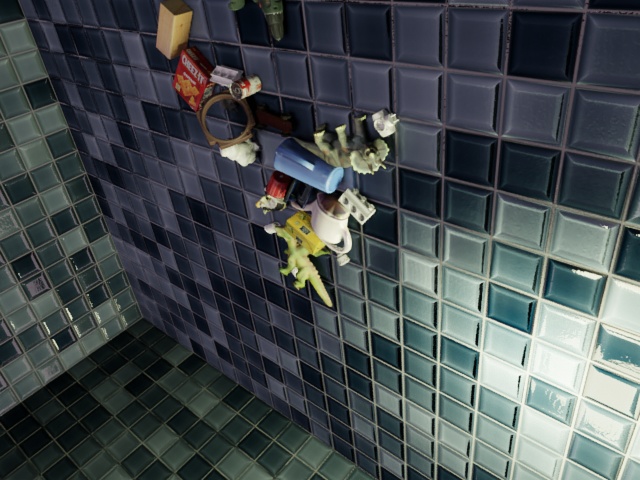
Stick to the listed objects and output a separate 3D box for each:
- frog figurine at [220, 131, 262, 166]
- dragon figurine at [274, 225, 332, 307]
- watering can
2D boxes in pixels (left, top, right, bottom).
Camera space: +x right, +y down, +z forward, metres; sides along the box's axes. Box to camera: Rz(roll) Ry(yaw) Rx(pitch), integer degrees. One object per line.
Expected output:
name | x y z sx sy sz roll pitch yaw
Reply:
frog figurine | -0.337 -0.358 2.090 0.137 0.162 0.121 54 143 0
dragon figurine | -0.045 0.090 2.194 0.411 0.124 0.238 42 134 2
watering can | 0.006 -0.100 1.981 0.352 0.105 0.219 45 142 27
